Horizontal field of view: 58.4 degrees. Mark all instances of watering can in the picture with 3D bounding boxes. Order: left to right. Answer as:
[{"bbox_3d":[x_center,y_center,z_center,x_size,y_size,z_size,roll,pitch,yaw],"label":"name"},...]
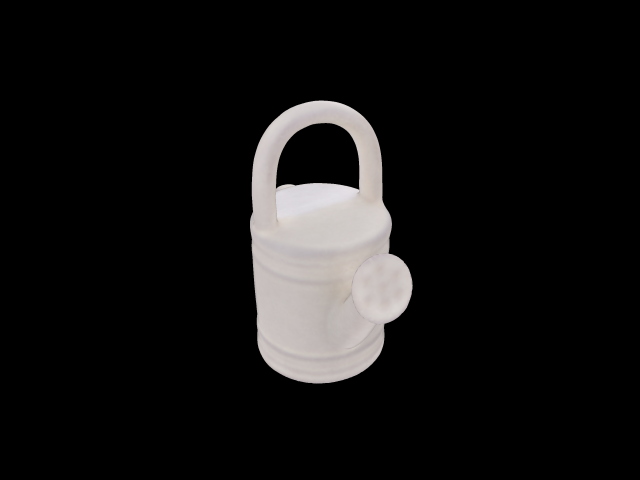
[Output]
[{"bbox_3d":[0.006,0.001,0.401,0.172,0.194,0.101,27,41,36],"label":"watering can"}]
